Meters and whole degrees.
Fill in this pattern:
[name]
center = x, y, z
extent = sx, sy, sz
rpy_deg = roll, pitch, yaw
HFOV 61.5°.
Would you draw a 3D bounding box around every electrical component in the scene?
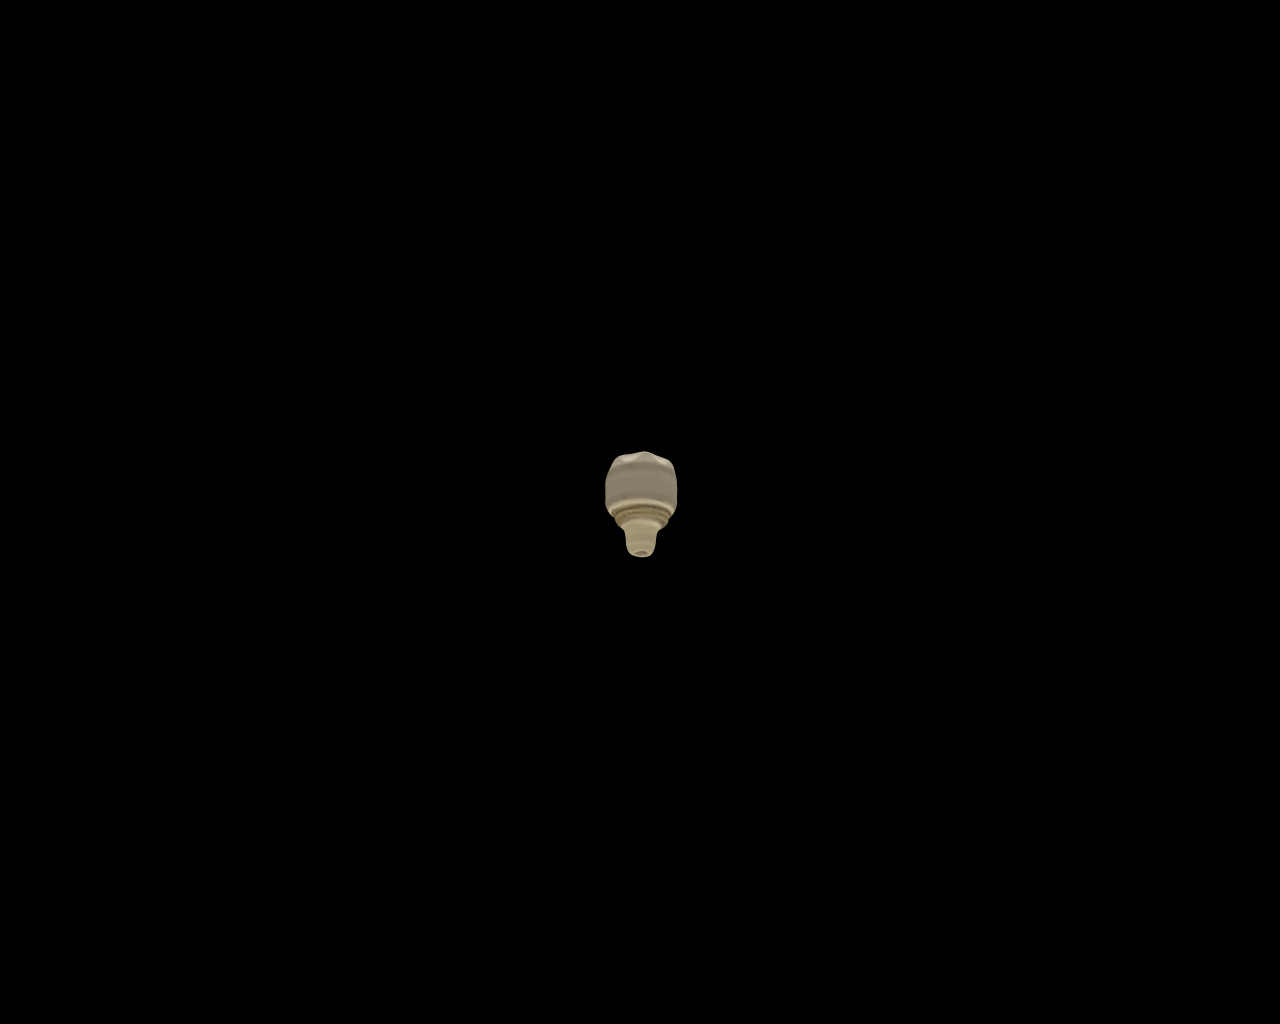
[electrical component]
center = 0.001, -0.003, 0.650
extent = 0.043, 0.062, 0.043
rpy_deg = 0, -22, 0
